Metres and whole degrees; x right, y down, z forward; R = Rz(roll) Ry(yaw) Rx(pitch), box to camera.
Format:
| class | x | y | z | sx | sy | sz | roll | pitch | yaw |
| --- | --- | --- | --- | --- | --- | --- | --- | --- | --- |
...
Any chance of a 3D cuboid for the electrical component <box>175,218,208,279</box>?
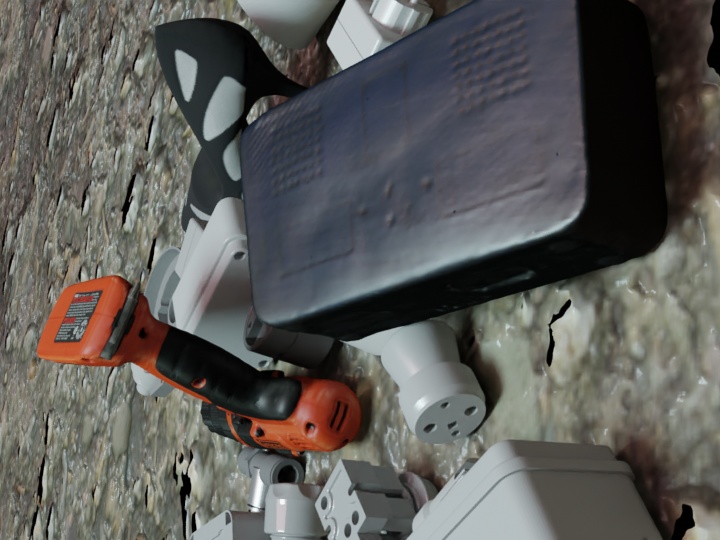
| class | x | y | z | sx | sy | sz | roll | pitch | yaw |
| --- | --- | --- | --- | --- | --- | --- | --- | --- | --- |
| electrical component | -0.112 | -0.015 | 0.861 | 0.077 | 0.066 | 0.047 | 42 | 117 | 56 |

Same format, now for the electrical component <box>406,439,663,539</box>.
| class | x | y | z | sx | sy | sz | roll | pitch | yaw |
| --- | --- | --- | --- | --- | --- | --- | --- | --- | --- |
| electrical component | 0.071 | 0.131 | 0.483 | 0.113 | 0.078 | 0.057 | -56 | 40 | 35 |

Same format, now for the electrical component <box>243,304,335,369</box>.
| class | x | y | z | sx | sy | sz | roll | pitch | yaw |
| --- | --- | --- | --- | --- | --- | --- | --- | --- | --- |
| electrical component | -0.046 | 0.037 | 0.739 | 0.055 | 0.047 | 0.055 | -45 | 32 | 38 |

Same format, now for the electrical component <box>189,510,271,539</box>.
| class | x | y | z | sx | sy | sz | roll | pitch | yaw |
| --- | --- | --- | --- | --- | --- | --- | --- | --- | --- |
| electrical component | -0.075 | 0.225 | 0.725 | 0.078 | 0.057 | 0.113 | -42 | 45 | 47 |

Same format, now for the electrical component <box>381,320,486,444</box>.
| class | x | y | z | sx | sy | sz | roll | pitch | yaw |
| --- | --- | --- | --- | --- | --- | --- | --- | --- | --- |
| electrical component | 0.041 | 0.062 | 0.592 | 0.045 | 0.045 | 0.055 | -59 | 36 | 31 |

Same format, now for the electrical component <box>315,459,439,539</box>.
| class | x | y | z | sx | sy | sz | roll | pitch | yaw |
| --- | --- | --- | --- | --- | --- | --- | --- | --- | --- |
| electrical component | 0.012 | 0.137 | 0.605 | 0.048 | 0.055 | 0.066 | -63 | 33 | 26 |

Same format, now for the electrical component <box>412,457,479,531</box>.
| class | x | y | z | sx | sy | sz | roll | pitch | yaw |
| --- | --- | --- | --- | --- | --- | --- | --- | --- | --- |
| electrical component | 0.055 | 0.125 | 0.552 | 0.046 | 0.040 | 0.040 | -57 | 36 | 22 |

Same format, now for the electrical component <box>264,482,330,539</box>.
| class | x | y | z | sx | sy | sz | roll | pitch | yaw |
| --- | --- | --- | --- | --- | --- | --- | --- | --- | --- |
| electrical component | -0.041 | 0.170 | 0.698 | 0.043 | 0.043 | 0.062 | -20 | 64 | 57 |

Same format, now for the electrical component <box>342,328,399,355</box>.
| class | x | y | z | sx | sy | sz | roll | pitch | yaw |
| --- | --- | --- | --- | --- | --- | --- | --- | --- | --- |
| electrical component | 0.000 | 0.000 | 0.689 | 0.099 | 0.064 | 0.099 | -163 | 90 | -73 |

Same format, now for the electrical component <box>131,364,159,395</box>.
| class | x | y | z | sx | sy | sz | roll | pitch | yaw |
| --- | --- | --- | --- | --- | --- | --- | --- | --- | --- |
| electrical component | -0.188 | 0.089 | 0.981 | 0.062 | 0.048 | 0.048 | -62 | 33 | 39 |

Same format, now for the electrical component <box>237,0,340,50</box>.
| class | x | y | z | sx | sy | sz | roll | pitch | yaw |
| --- | --- | --- | --- | --- | --- | --- | --- | --- | --- |
| electrical component | -0.059 | -0.222 | 0.812 | 0.064 | 0.099 | 0.099 | -39 | 48 | 40 |

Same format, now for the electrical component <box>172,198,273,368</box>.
| class | x | y | z | sx | sy | sz | roll | pitch | yaw |
| --- | --- | --- | --- | --- | --- | --- | --- | --- | --- |
| electrical component | -0.084 | 0.012 | 0.791 | 0.113 | 0.078 | 0.057 | -59 | 32 | 31 |

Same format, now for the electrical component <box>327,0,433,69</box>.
| class | x | y | z | sx | sy | sz | roll | pitch | yaw |
| --- | --- | --- | --- | --- | --- | --- | --- | --- | --- |
| electrical component | 0.022 | -0.159 | 0.696 | 0.076 | 0.047 | 0.065 | -61 | 34 | 29 |
